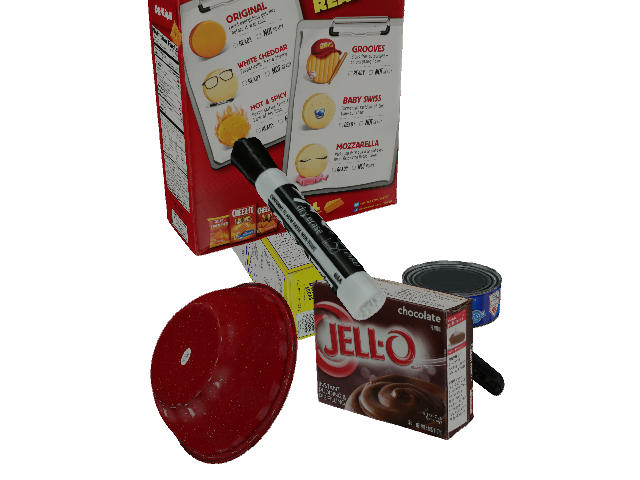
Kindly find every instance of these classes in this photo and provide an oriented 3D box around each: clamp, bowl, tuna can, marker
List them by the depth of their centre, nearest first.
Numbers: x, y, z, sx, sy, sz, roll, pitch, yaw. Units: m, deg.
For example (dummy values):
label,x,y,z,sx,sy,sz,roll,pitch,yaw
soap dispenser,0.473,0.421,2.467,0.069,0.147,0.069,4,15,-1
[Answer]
label,x,y,z,sx,sy,sz,roll,pitch,yaw
marker,-0.009,-0.010,0.528,0.020,0.020,0.121,0,42,-48
bowl,-0.095,0.104,0.904,0.055,0.162,0.162,26,-17,-39
tuna can,0.113,0.047,0.924,0.086,0.034,0.086,-1,17,0
clamp,0.131,0.111,1.160,0.120,0.171,0.039,4,-45,-6

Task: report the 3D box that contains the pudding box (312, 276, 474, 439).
label,x,y,z,sx,sy,sz,roll,pitch,yaw
pudding box,0.048,0.074,0.719,0.114,0.090,0.039,9,21,37

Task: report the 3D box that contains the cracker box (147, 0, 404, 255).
label,x,y,z,sx,sy,sz,roll,pitch,yaw
cracker box,-0.029,-0.113,0.728,0.164,0.214,0.072,-15,32,-24

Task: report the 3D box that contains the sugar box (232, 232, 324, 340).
label,x,y,z,sx,sy,sz,roll,pitch,yaw
sugar box,-0.048,0.013,1.095,0.048,0.093,0.176,-14,41,-17
